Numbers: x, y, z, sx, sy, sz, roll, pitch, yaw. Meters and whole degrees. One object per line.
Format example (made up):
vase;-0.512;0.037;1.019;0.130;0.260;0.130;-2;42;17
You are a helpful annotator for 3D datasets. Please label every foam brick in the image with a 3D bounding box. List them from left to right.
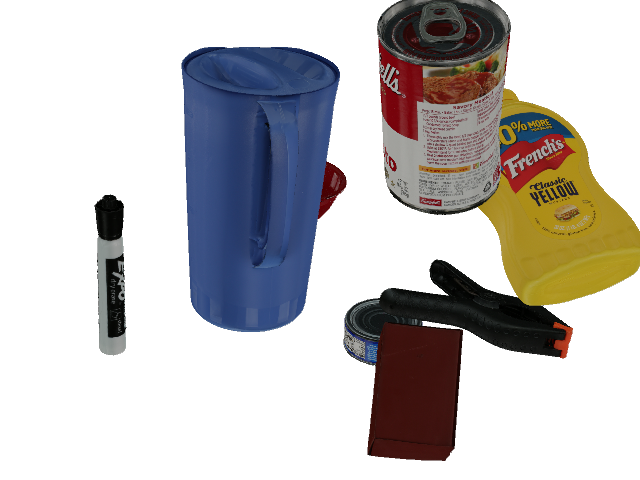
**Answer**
foam brick;0.060;0.097;0.682;0.051;0.078;0.053;7;-21;1

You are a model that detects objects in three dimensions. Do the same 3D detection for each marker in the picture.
marker;-0.142;0.024;0.724;0.020;0.121;0.020;4;30;-3

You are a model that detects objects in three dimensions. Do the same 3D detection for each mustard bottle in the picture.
mustard bottle;0.158;-0.047;0.800;0.096;0.192;0.058;-17;-33;-7

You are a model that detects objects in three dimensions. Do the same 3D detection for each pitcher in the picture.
pitcher;-0.056;-0.039;0.937;0.145;0.243;0.149;18;30;24

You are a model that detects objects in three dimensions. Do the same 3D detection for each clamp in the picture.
clamp;0.151;0.062;0.989;0.172;0.039;0.120;19;30;17

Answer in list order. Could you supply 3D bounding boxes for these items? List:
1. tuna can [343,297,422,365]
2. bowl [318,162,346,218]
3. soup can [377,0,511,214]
tuna can;0.068;0.098;1.158;0.086;0.034;0.086;0;30;0
bowl;-0.051;-0.054;1.287;0.162;0.055;0.162;4;26;-2
soup can;0.067;-0.073;0.577;0.068;0.102;0.068;-3;43;3
